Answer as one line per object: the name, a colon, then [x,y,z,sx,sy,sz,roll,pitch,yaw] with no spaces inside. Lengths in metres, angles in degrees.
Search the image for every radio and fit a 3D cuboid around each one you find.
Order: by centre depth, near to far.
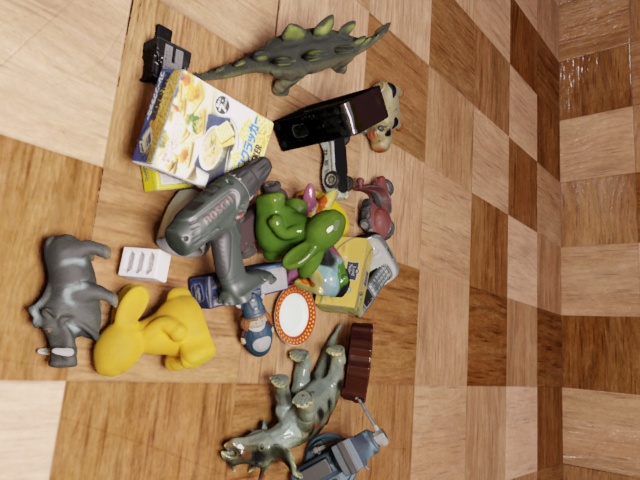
radio: [0.016,-0.252,1.131,0.131,0.230,0.073,-36,112,-41]

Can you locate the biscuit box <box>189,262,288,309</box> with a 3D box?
biscuit box: [-0.152,0.083,1.023,0.202,0.063,0.059,-9,93,-49]

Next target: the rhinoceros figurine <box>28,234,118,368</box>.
rhinoceros figurine: [-0.358,0.086,0.773,0.112,0.073,0.190,3,83,-51]

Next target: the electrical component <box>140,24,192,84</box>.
electrical component: [-0.268,-0.322,0.944,0.074,0.048,0.119,19,74,-47]

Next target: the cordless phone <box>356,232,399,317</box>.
cordless phone: [0.105,0.084,1.311,0.184,0.089,0.146,-52,124,-34]

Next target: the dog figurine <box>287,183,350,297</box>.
dog figurine: [-0.002,-0.003,1.129,0.108,0.192,0.219,8,95,-43]

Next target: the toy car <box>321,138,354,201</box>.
toy car: [0.036,-0.192,1.275,0.073,0.056,0.201,6,78,-53]

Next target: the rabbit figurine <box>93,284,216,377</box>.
rabbit figurine: [-0.271,0.147,0.844,0.173,0.122,0.162,-19,98,-30]

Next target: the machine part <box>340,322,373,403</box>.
machine part: [0.085,0.276,1.219,0.179,0.056,0.179,7,91,-86]

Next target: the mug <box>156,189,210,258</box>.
mug: [-0.224,-0.029,0.941,0.109,0.081,0.107,37,54,-49]

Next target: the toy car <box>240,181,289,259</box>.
toy car: [-0.126,-0.042,1.076,0.202,0.053,0.089,-49,134,-44]

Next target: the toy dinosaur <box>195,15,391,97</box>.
toy dinosaur: [-0.051,-0.375,1.090,0.471,0.198,0.105,-24,94,-15]

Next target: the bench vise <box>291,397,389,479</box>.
bench vise: [0.053,0.452,1.148,0.129,0.223,0.240,49,4,19]

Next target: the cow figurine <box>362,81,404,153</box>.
cow figurine: [0.166,-0.326,1.425,0.127,0.086,0.195,14,78,-54]

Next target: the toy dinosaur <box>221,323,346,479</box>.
toy dinosaur: [-0.025,0.339,1.111,0.405,0.131,0.192,-30,129,-56]

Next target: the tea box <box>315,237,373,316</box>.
tea box: [0.057,0.081,1.231,0.068,0.098,0.169,54,43,-58]

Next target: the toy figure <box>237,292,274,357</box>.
toy figure: [-0.119,0.160,1.014,0.064,0.058,0.154,-45,149,-36]

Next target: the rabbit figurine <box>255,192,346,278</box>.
rabbit figurine: [-0.036,-0.015,1.012,0.121,0.170,0.159,31,65,-54]

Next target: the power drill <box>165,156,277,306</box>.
power drill: [-0.138,-0.008,0.906,0.232,0.086,0.207,-39,131,-39]

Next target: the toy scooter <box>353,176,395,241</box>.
toy scooter: [0.134,-0.090,1.368,0.135,0.075,0.184,25,64,-46]
